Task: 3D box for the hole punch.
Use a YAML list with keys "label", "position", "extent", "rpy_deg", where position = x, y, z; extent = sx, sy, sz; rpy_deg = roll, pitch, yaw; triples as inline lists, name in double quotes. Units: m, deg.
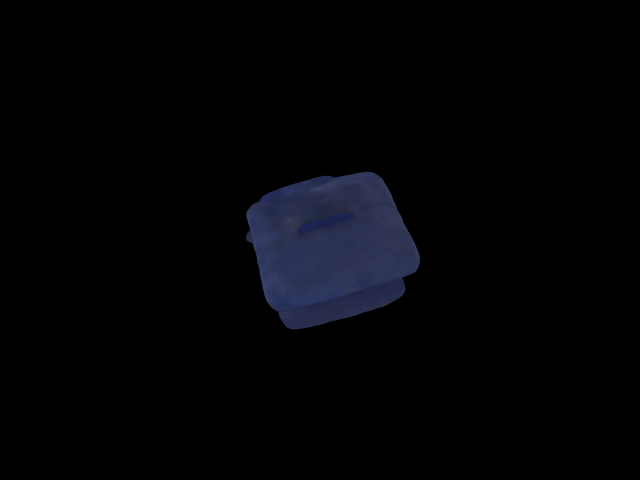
- label: "hole punch"
  position: [0.004, 0.001, 0.400]
  extent: [0.108, 0.091, 0.101]
  rpy_deg: [-17, 74, -5]
